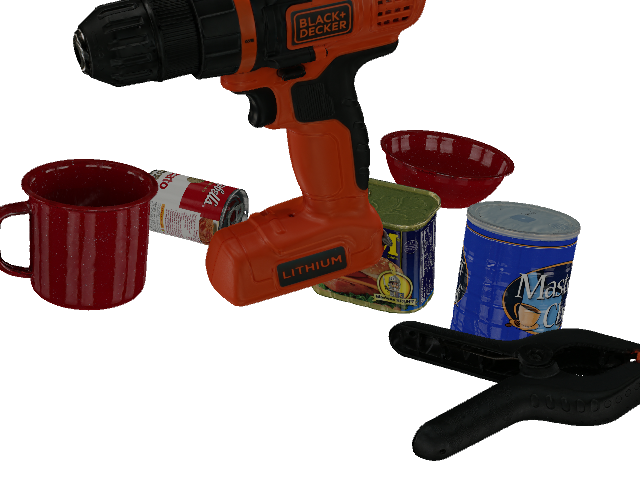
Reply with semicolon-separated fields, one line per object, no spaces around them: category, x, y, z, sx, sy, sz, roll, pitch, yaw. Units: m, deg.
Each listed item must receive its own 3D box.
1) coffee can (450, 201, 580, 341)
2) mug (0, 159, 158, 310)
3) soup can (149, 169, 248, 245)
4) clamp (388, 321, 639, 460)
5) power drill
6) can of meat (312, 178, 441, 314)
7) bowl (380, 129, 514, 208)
coffee can;0.177;0.044;0.988;0.103;0.140;0.103;5;17;-2
mug;-0.173;-0.002;0.746;0.117;0.081;0.093;-6;27;-27
soup can;-0.136;-0.033;1.133;0.102;0.068;0.068;14;4;17
clamp;0.126;0.091;0.653;0.171;0.039;0.120;-1;37;6
power drill;-0.031;-0.057;0.572;0.184;0.188;0.057;-15;39;-18
can of meat;0.039;0.003;0.822;0.102;0.084;0.057;14;35;24
bowl;0.146;-0.081;1.276;0.162;0.055;0.162;8;24;-4
